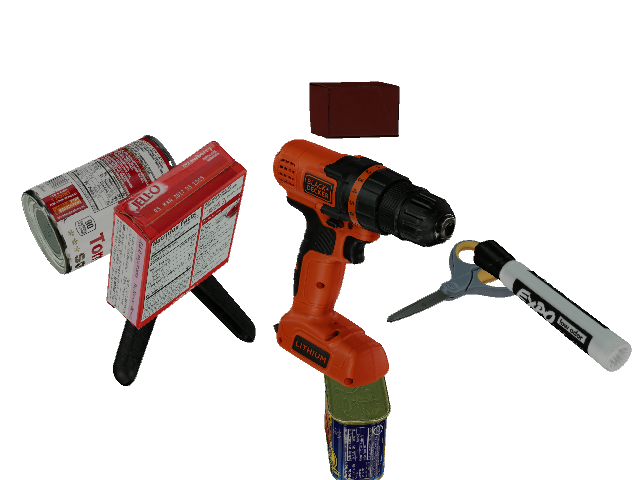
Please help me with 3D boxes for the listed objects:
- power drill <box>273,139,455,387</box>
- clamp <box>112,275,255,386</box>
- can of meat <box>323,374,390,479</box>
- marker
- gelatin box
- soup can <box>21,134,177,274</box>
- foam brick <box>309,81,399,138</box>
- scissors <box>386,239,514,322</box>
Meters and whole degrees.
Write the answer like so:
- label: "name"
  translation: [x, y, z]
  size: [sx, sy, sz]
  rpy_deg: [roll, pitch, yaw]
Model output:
- label: "power drill"
  translation: [0.028, 0.023, 0.885]
  size: [0.057, 0.188, 0.185]
  rpy_deg: [-13, 29, -40]
- label: "clamp"
  translation: [-0.135, 0.021, 1.013]
  size: [0.036, 0.210, 0.164]
  rpy_deg: [-7, -1, 45]
- label: "can of meat"
  translation: [0.032, 0.168, 1.013]
  size: [0.057, 0.084, 0.102]
  rpy_deg: [-2, 33, -4]
- label: "marker"
  translation: [0.130, 0.034, 0.619]
  size: [0.020, 0.020, 0.121]
  rpy_deg: [0, 29, -37]
- label: "gelatin box"
  translation: [-0.080, -0.003, 0.582]
  size: [0.073, 0.030, 0.089]
  rpy_deg: [-39, -20, -34]
- label: "soup can"
  translation: [-0.156, -0.027, 0.778]
  size: [0.102, 0.068, 0.069]
  rpy_deg: [-28, 13, -25]
- label: "foam brick"
  translation: [0.033, -0.129, 1.057]
  size: [0.078, 0.051, 0.053]
  rpy_deg: [-4, 14, -20]
- label: "scissors"
  translation: [0.130, 0.040, 1.119]
  size: [0.201, 0.016, 0.096]
  rpy_deg: [-8, 40, -30]
